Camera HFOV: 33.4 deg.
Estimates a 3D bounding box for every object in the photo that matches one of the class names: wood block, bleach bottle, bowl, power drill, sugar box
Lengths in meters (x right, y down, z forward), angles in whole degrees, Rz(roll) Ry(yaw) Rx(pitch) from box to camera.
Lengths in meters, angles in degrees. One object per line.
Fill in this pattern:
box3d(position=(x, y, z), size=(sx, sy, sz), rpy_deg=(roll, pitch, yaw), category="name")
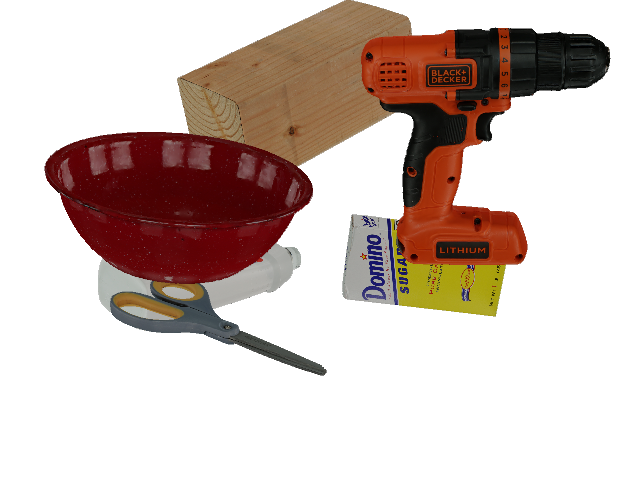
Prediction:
box3d(position=(-0.016, -0.139, 0.984), size=(0.205, 0.091, 0.090), rpy_deg=(-31, 40, -30), category="wood block")
box3d(position=(-0.130, 0.039, 1.263), size=(0.250, 0.068, 0.103), rpy_deg=(-13, 30, -42), category="bleach bottle")
box3d(position=(-0.088, -0.017, 0.656), size=(0.162, 0.055, 0.162), rpy_deg=(7, 22, -3), category="bowl")
box3d(position=(0.126, -0.074, 0.832), size=(0.184, 0.188, 0.057), rpy_deg=(1, 27, 8), category="power drill")
box3d(position=(0.116, 0.028, 1.201), size=(0.176, 0.093, 0.048), rpy_deg=(5, 22, -2), category="sugar box")

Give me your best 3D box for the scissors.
box3d(position=(-0.082, 0.069, 0.925), size=(0.202, 0.016, 0.096), rpy_deg=(12, 27, 10), category="scissors")
